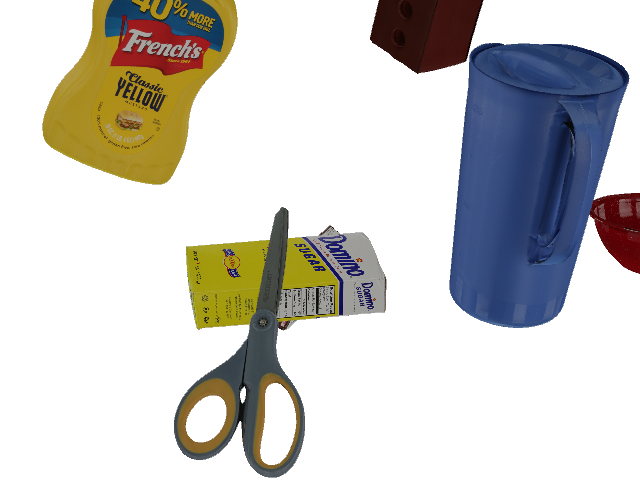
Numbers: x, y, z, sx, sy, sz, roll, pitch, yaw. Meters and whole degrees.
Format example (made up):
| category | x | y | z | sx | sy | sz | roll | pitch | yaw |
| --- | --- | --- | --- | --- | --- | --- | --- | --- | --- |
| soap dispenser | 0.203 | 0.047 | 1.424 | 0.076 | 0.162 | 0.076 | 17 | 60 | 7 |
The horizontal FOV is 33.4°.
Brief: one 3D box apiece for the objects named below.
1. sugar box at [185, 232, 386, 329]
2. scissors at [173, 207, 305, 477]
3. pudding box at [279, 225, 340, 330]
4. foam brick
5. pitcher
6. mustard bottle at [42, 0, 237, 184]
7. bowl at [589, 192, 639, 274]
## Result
| category | x | y | z | sx | sy | sz | roll | pitch | yaw |
| --- | --- | --- | --- | --- | --- | --- | --- | --- | --- |
| sugar box | -0.034 | 0.035 | 0.993 | 0.176 | 0.048 | 0.093 | -7 | 29 | -8 |
| scissors | -0.057 | 0.069 | 0.735 | 0.096 | 0.202 | 0.016 | -10 | -32 | 1 |
| pudding box | -0.016 | 0.043 | 1.240 | 0.039 | 0.090 | 0.113 | 33 | 32 | 8 |
| foam brick | 0.075 | -0.163 | 0.730 | 0.051 | 0.078 | 0.053 | -23 | 50 | -36 |
| pitcher | 0.184 | -0.042 | 0.939 | 0.145 | 0.243 | 0.149 | 21 | 33 | 27 |
| mustard bottle | -0.110 | -0.137 | 0.721 | 0.096 | 0.192 | 0.058 | 20 | 21 | -22 |
| bowl | 0.342 | -0.002 | 1.049 | 0.162 | 0.055 | 0.162 | 0 | 17 | 0 |
